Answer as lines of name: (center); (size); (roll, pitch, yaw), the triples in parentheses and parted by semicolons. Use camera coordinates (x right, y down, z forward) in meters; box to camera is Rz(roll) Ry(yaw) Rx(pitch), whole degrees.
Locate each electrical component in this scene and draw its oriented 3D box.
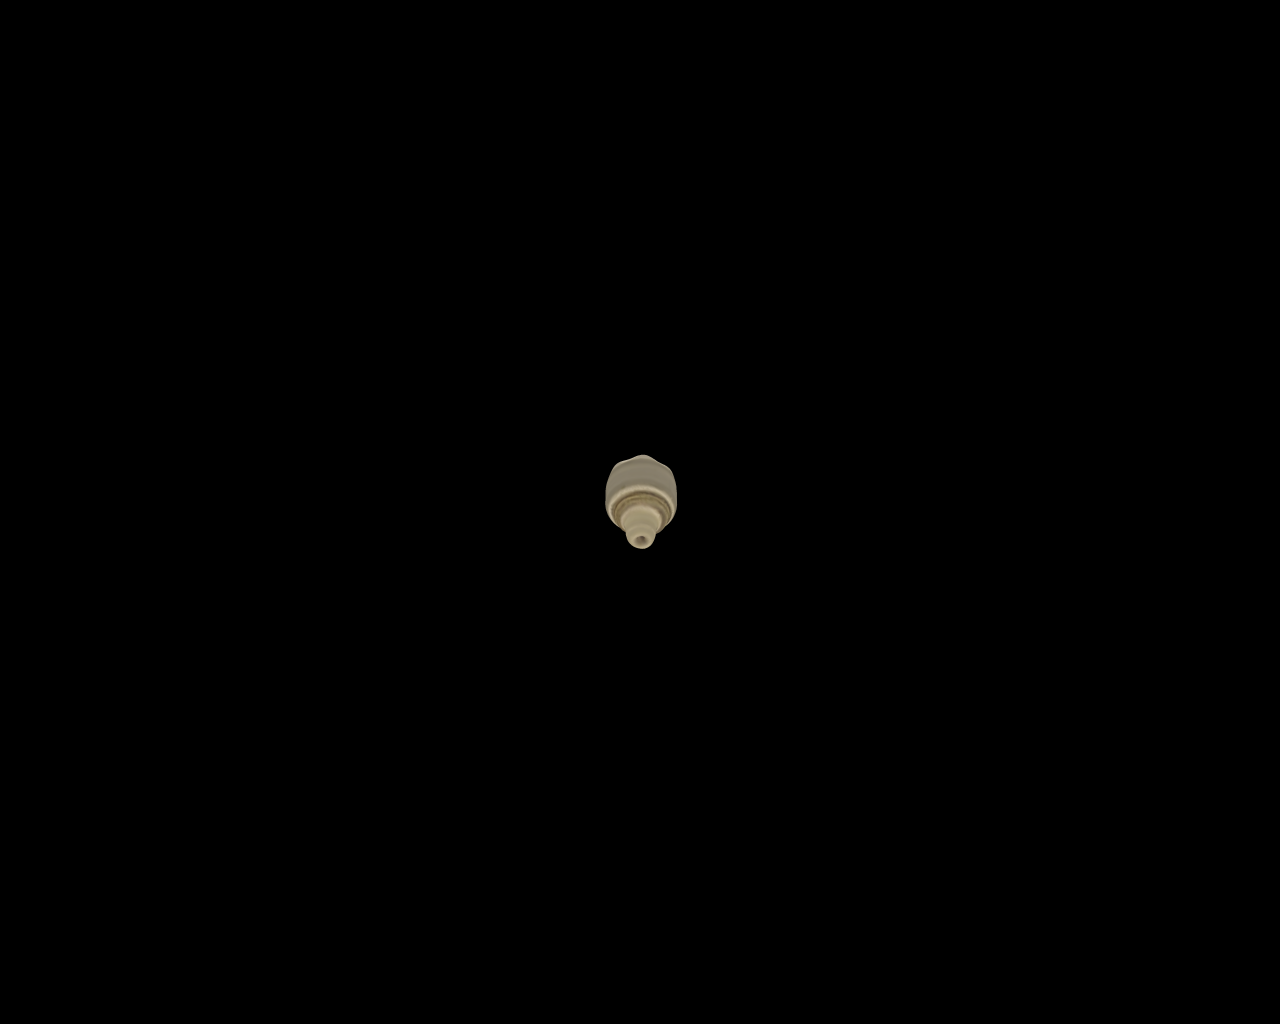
electrical component: (0.001, -0.003, 0.650); (0.043, 0.043, 0.062); (0, 41, 0)
